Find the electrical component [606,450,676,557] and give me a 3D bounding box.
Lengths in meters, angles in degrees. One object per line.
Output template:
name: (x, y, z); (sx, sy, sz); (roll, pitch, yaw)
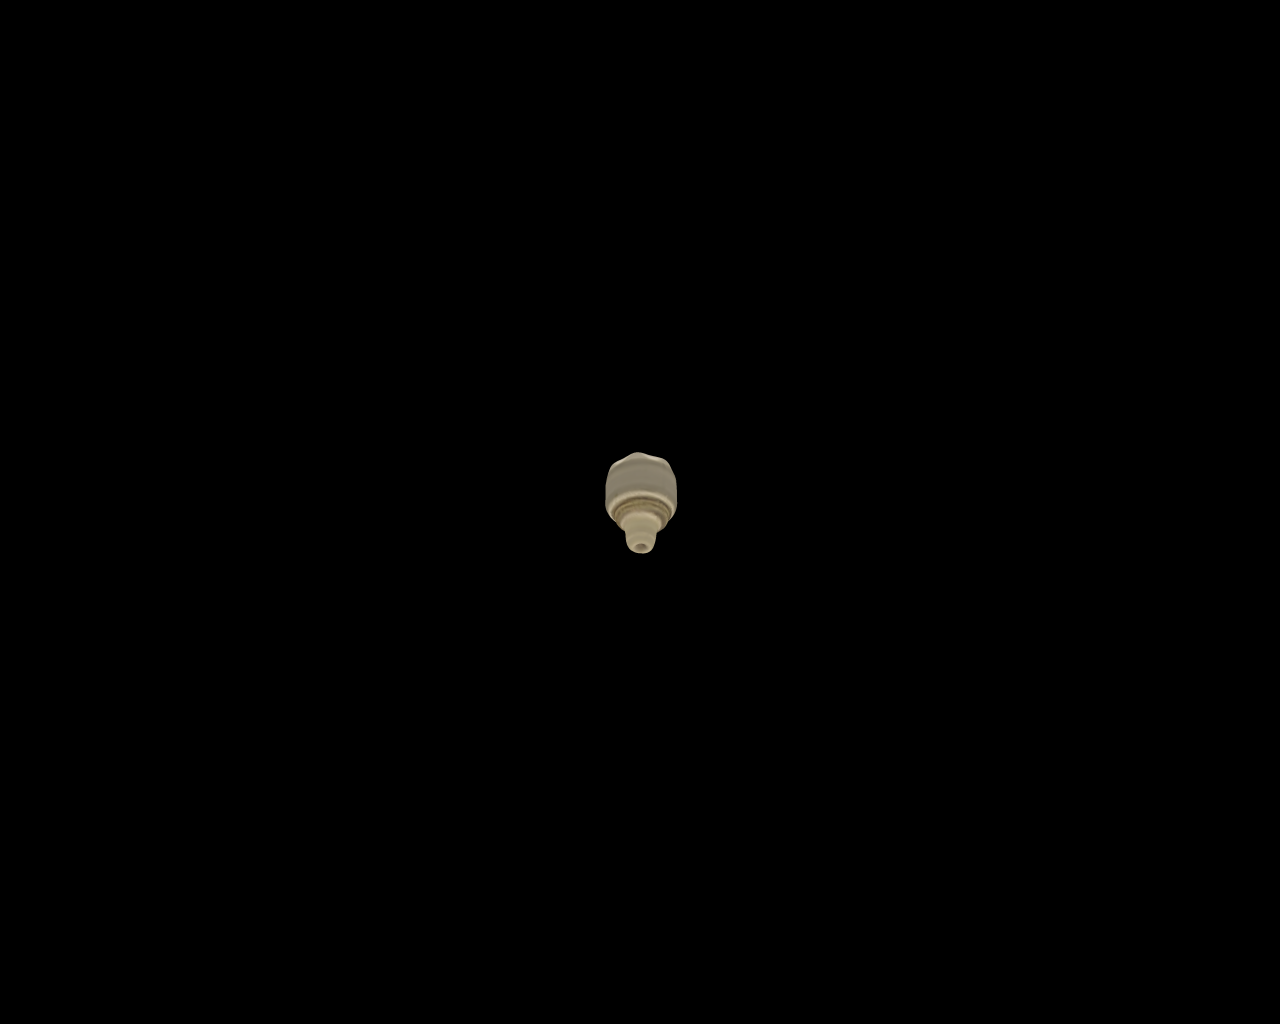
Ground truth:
electrical component: (0.001, -0.003, 0.650); (0.043, 0.062, 0.043); (0, -37, 0)
